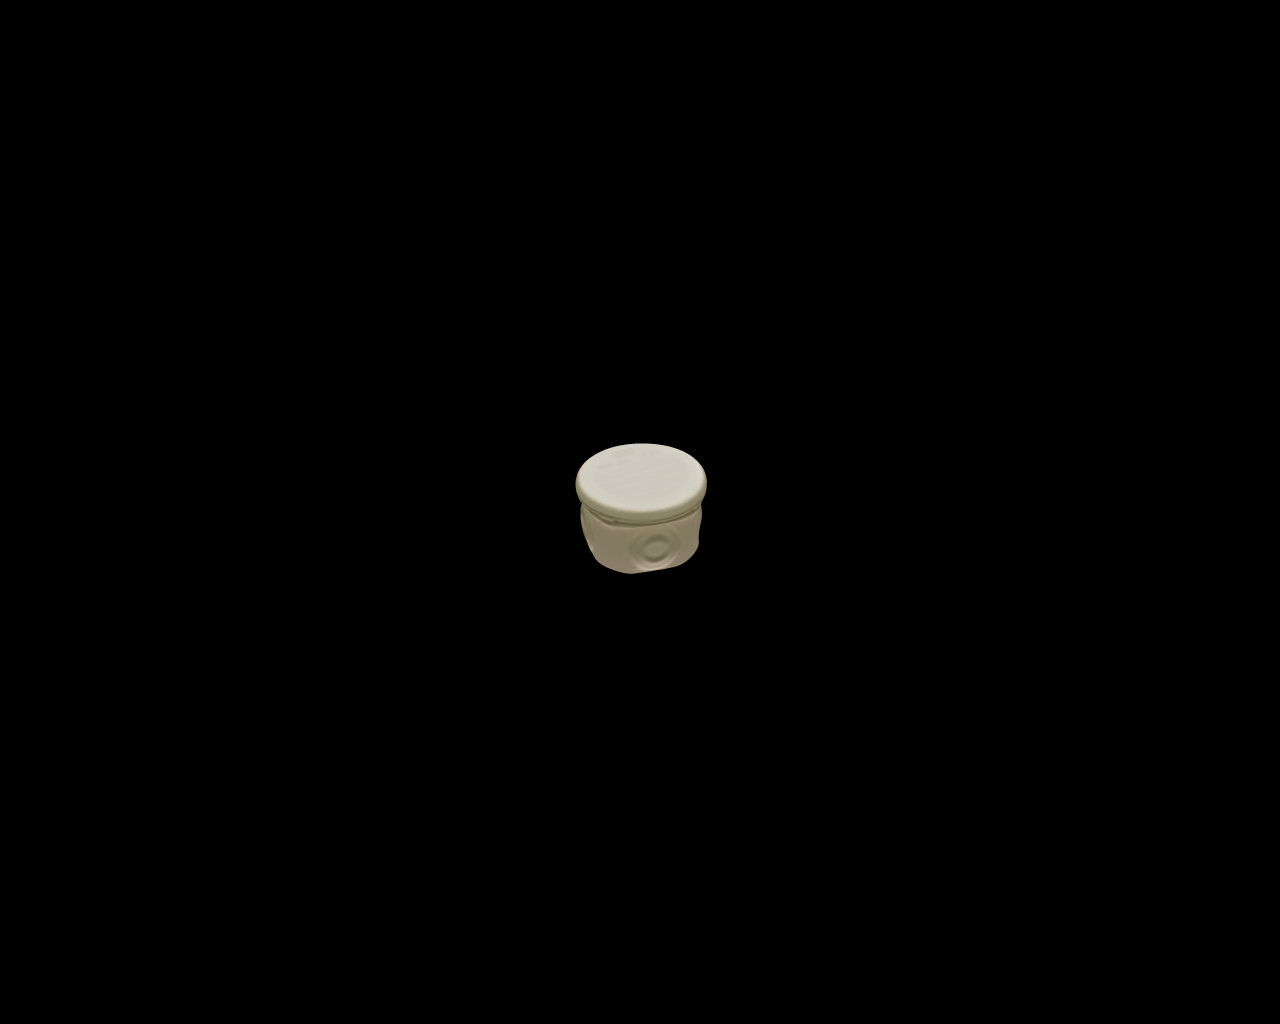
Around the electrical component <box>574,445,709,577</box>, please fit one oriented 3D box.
[{"bbox_3d":[0.001,-0.003,0.650,0.080,0.050,0.080,0,35,0],"label":"electrical component"}]
